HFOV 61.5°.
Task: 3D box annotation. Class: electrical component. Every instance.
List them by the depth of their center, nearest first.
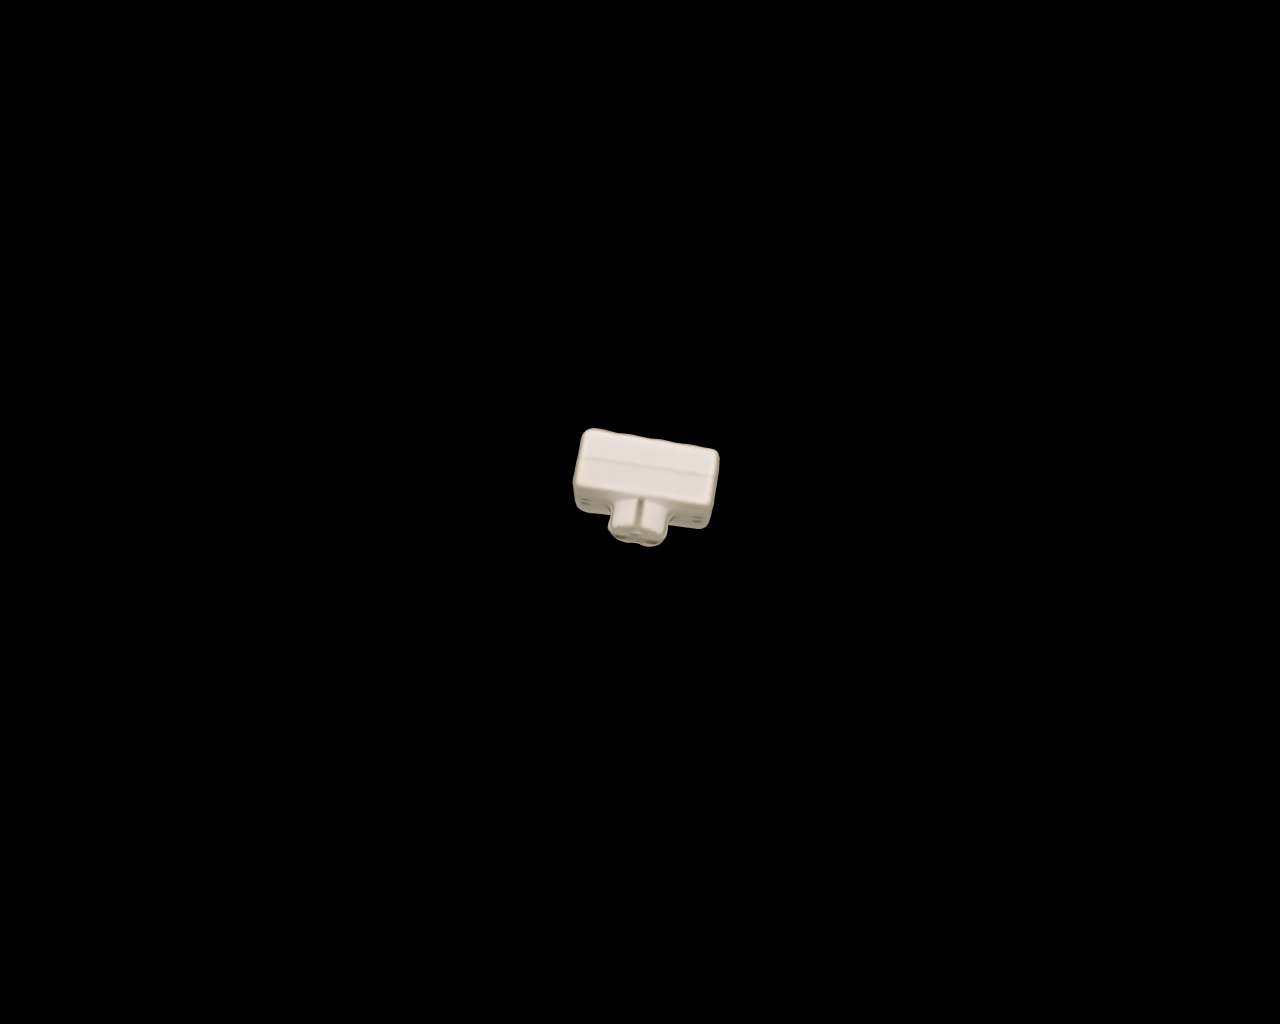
[{"bbox_3d":[0.001,-0.003,0.650,0.083,0.076,0.047,10,-20,3],"label":"electrical component"}]
